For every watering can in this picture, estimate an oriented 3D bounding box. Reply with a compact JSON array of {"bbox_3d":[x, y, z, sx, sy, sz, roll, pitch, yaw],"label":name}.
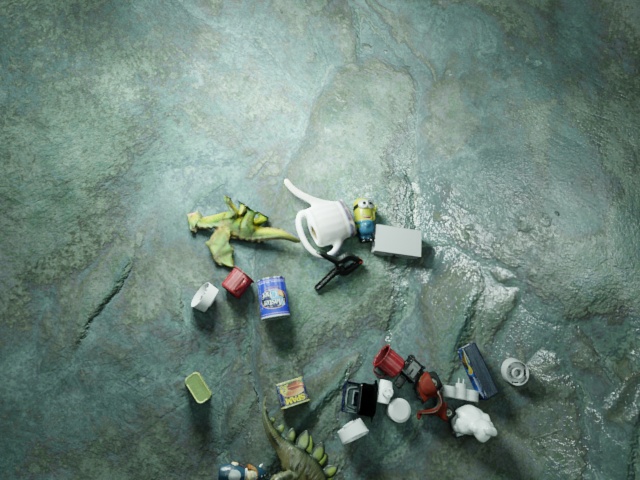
[{"bbox_3d":[0.006,-0.099,1.968,0.225,0.102,0.351,-17,78,-18],"label":"watering can"}]

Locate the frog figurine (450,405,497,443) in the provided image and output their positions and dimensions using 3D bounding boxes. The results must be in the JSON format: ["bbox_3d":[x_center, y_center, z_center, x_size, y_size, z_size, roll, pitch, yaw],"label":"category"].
[{"bbox_3d":[0.544,0.649,1.823,0.137,0.157,0.124,2,72,-12],"label":"frog figurine"}]

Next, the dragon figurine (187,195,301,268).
[{"bbox_3d":[-0.300,-0.011,1.892,0.410,0.122,0.243,31,86,0],"label":"dragon figurine"}]
